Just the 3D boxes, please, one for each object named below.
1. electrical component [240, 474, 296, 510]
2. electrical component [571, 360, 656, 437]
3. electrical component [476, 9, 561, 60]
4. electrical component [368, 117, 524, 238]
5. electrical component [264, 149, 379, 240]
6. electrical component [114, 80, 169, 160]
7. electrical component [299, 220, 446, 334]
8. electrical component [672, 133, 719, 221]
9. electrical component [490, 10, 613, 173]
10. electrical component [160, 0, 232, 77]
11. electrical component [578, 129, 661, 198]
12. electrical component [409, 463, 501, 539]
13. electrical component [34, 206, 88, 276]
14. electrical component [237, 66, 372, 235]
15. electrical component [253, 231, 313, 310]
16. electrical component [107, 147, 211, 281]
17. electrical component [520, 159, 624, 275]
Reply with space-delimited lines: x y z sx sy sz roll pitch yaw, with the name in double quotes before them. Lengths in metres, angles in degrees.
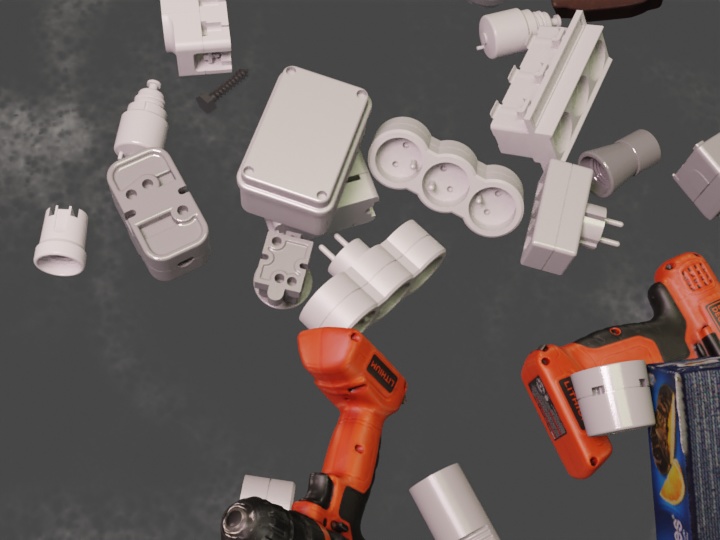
"electrical component" -0.093 0.217 0.778 0.074 0.052 0.138 9 68 -2
"electrical component" 0.187 0.095 0.789 0.055 0.055 0.047 -8 77 -8
"electrical component" 0.145 -0.218 0.979 0.078 0.040 0.040 -15 71 -11
"electrical component" 0.075 -0.084 0.911 0.138 0.052 0.073 27 25 -5
"electrical component" -0.037 -0.063 0.895 0.089 0.050 0.055 -17 71 -11
"electrical component" -0.182 -0.125 0.912 0.040 0.040 0.078 9 67 -2
"electrical component" 0.000 0.000 0.858 0.074 0.052 0.138 43 52 13
"electrical component" 0.334 -0.093 0.934 0.096 0.061 0.061 -31 74 -16
"electrical component" 0.166 -0.155 0.939 0.063 0.078 0.121 14 65 32
"electrical component" -0.146 -0.221 0.948 0.056 0.050 0.089 -6 69 -8
"electrical component" 0.229 -0.095 0.938 0.065 0.044 0.044 -28 73 -20
"electrical component" 0.075 0.191 0.808 0.043 0.043 0.081 -25 73 -14
"electrical component" -0.240 -0.024 0.868 0.040 0.040 0.046 3 62 -4
"electrical component" -0.043 -0.095 0.848 0.078 0.057 0.113 19 68 3
"electrical component" -0.061 0.003 0.864 0.048 0.055 0.066 14 68 0
"electrical component" -0.162 -0.043 0.871 0.054 0.059 0.095 -26 73 -14
"electrical component" 0.184 -0.040 0.908 0.076 0.047 0.083 16 68 1
